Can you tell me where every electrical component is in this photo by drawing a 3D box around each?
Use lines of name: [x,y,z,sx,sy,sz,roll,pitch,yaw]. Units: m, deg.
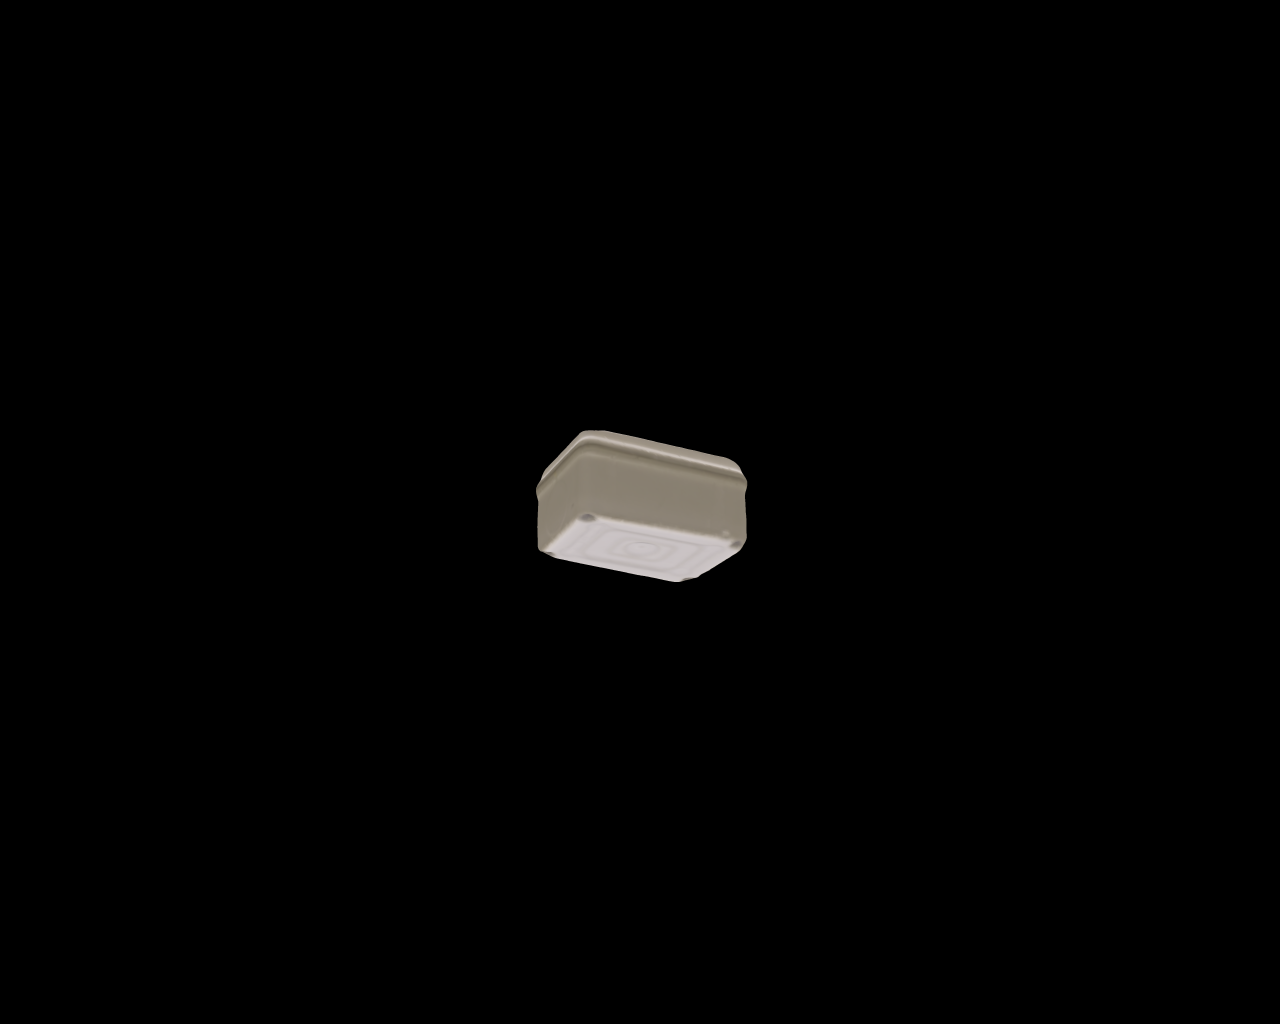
electrical component: [0.001,-0.003,0.650,0.113,0.057,0.078,12,-27,-25]
